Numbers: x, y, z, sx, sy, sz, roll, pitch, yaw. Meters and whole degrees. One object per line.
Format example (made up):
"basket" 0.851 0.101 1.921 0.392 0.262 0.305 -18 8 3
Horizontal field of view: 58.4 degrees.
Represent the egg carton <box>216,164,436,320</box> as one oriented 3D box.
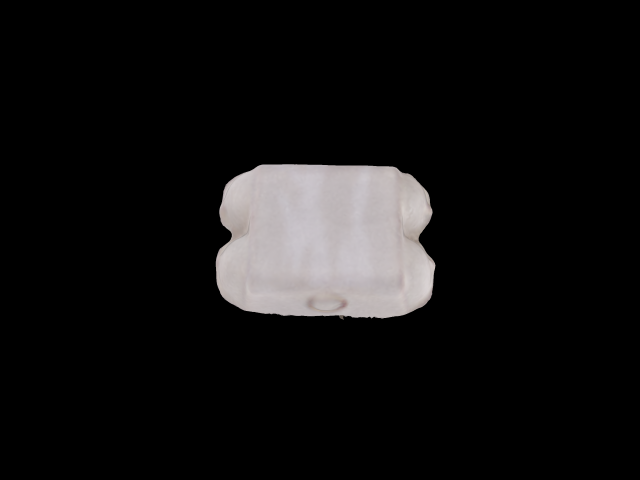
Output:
"egg carton" 0.004 0.001 0.400 0.150 0.069 0.107 0 69 0
